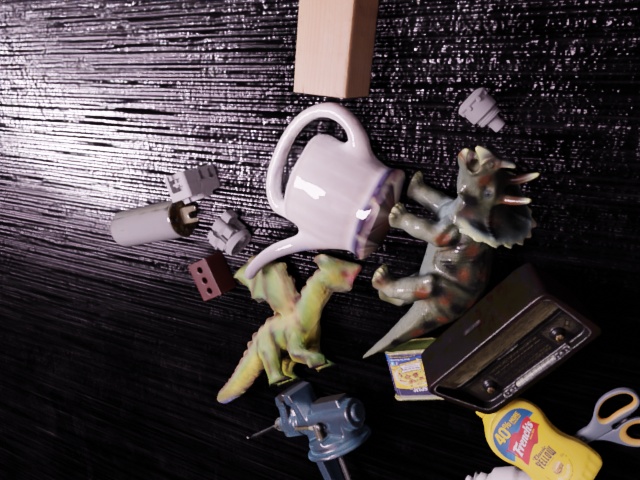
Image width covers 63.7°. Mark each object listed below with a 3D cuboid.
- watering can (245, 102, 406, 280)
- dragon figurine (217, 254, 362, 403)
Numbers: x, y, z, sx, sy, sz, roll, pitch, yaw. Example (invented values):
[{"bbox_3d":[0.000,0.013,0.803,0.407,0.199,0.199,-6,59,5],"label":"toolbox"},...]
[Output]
[{"bbox_3d":[0.003,-0.042,0.833,0.226,0.105,0.342,29,114,18],"label":"watering can"},{"bbox_3d":[-0.088,0.147,0.957,0.406,0.122,0.245,-27,74,29],"label":"dragon figurine"}]
